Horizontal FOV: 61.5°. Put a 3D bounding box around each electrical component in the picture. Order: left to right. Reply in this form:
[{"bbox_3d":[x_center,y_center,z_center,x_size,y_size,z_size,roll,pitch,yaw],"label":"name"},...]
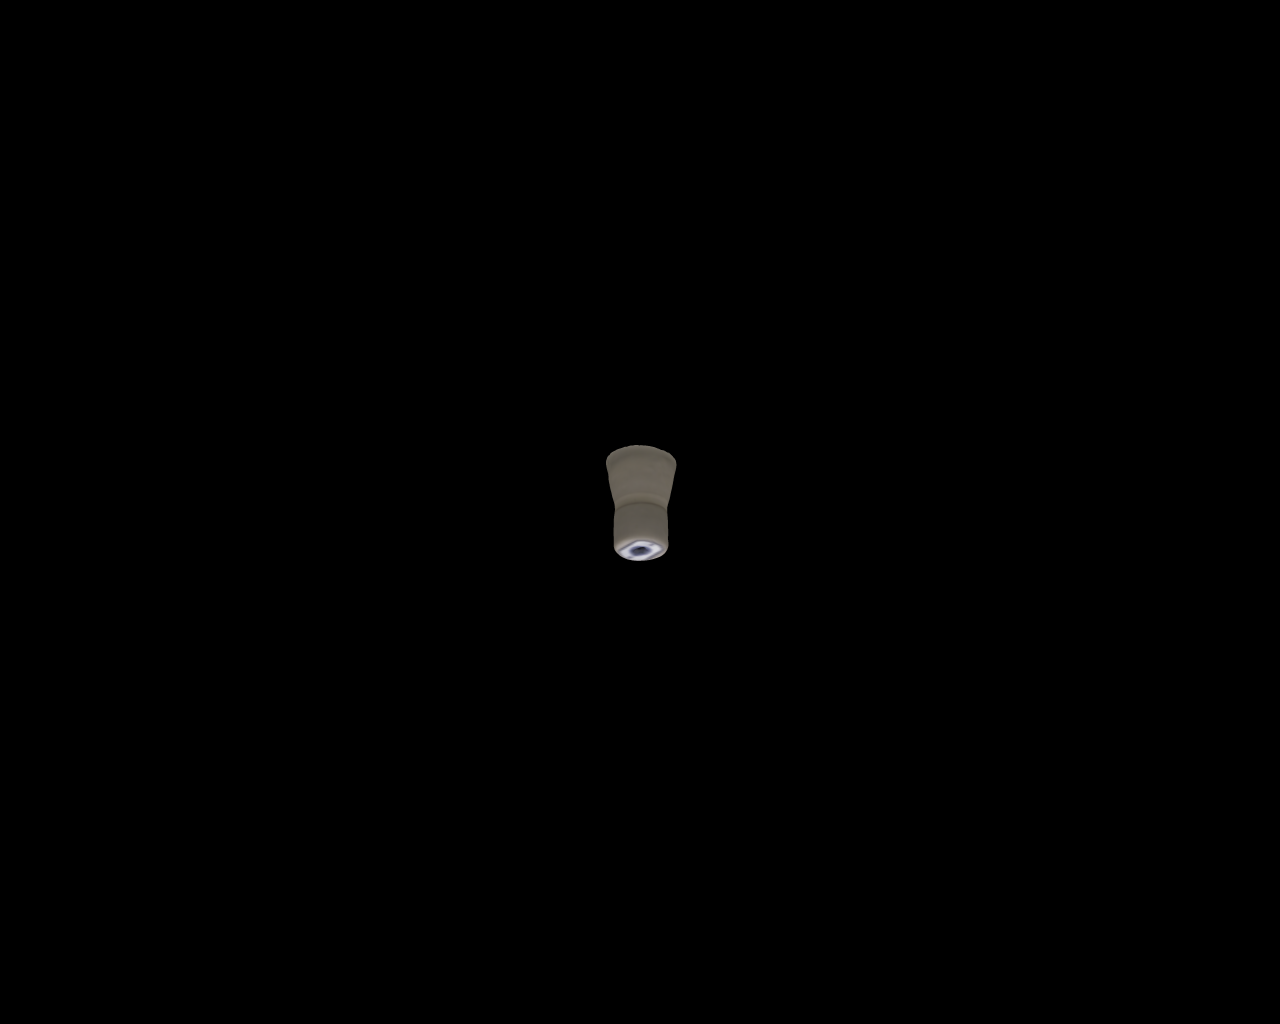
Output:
[{"bbox_3d":[0.001,-0.003,0.650,0.044,0.065,0.044,0,-29,0],"label":"electrical component"}]
